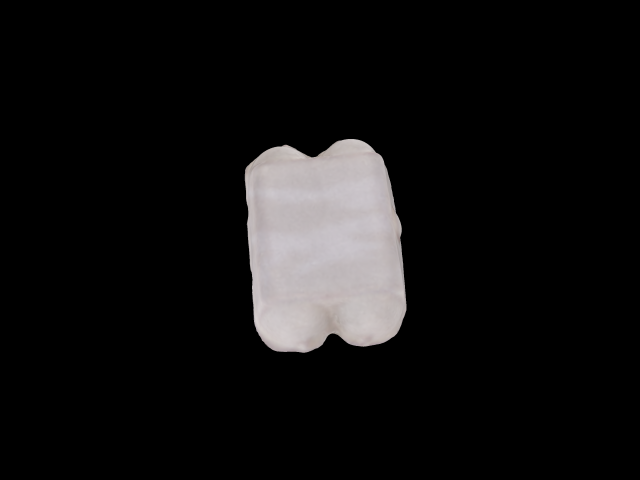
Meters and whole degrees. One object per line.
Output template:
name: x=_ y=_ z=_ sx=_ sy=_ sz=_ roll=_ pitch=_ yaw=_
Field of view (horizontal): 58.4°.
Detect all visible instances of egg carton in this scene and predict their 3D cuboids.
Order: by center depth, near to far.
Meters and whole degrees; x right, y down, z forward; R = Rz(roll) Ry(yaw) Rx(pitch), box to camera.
egg carton: x=0.004 y=0.001 z=0.400 sx=0.107 sy=0.069 sz=0.150 roll=-7 pitch=70 yaw=-2
